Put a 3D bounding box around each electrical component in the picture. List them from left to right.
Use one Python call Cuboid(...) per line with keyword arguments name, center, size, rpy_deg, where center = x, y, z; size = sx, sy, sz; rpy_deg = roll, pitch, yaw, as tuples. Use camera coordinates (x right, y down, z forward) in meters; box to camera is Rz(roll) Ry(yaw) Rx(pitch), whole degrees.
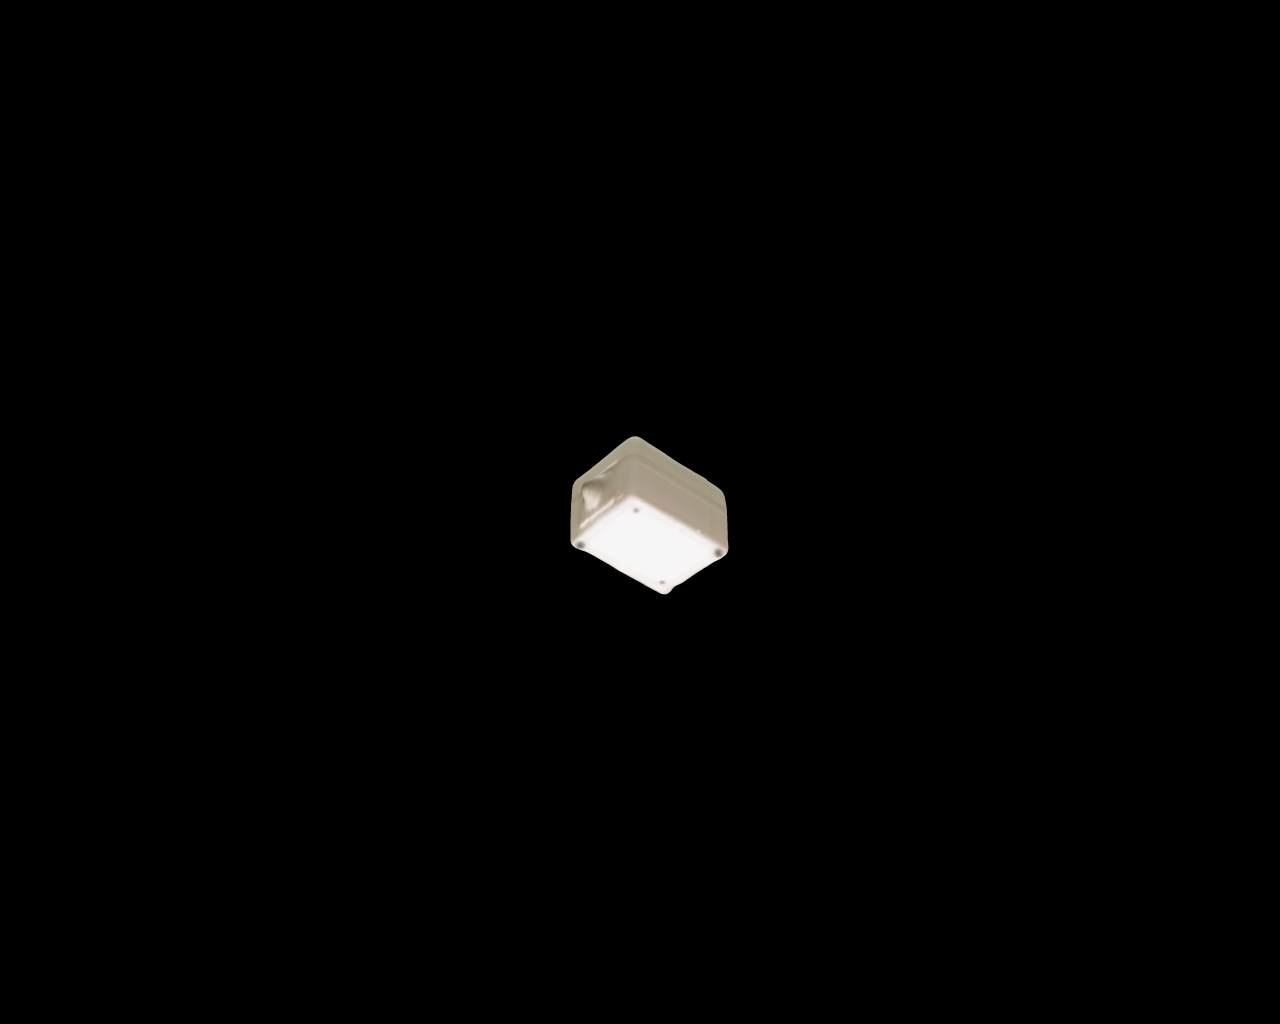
Cuboid(name="electrical component", center=(0.001, -0.003, 0.650), size=(0.096, 0.061, 0.061), rpy_deg=(31, -50, -30))
